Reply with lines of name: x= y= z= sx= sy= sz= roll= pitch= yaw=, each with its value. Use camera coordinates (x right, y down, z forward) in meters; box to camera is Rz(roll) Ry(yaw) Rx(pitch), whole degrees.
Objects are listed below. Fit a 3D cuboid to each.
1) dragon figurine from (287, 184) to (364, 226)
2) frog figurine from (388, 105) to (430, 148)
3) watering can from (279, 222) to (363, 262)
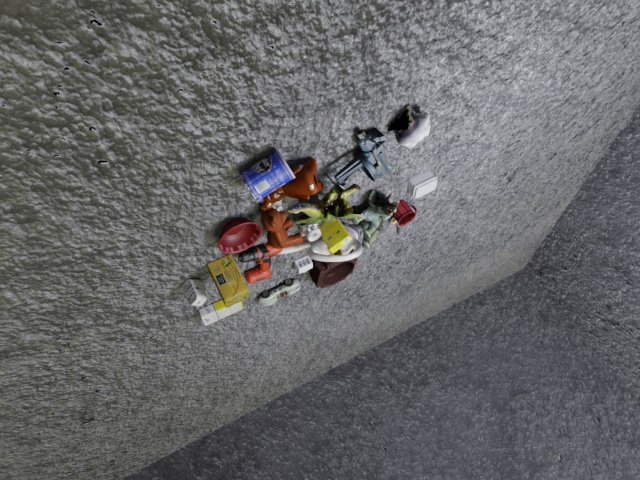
dragon figurine: x=0.005 y=-0.089 z=1.771 sx=0.412 sy=0.123 sz=0.239 roll=-8 pitch=163 yaw=-36
frog figurine: x=0.336 y=-0.381 z=1.796 sx=0.158 sy=0.124 sz=0.136 roll=19 pitch=104 yaw=-41
watering can: x=0.014 y=0.012 z=2.037 sx=0.229 sy=0.348 sz=0.102 roll=-49 pitch=137 yaw=-51
